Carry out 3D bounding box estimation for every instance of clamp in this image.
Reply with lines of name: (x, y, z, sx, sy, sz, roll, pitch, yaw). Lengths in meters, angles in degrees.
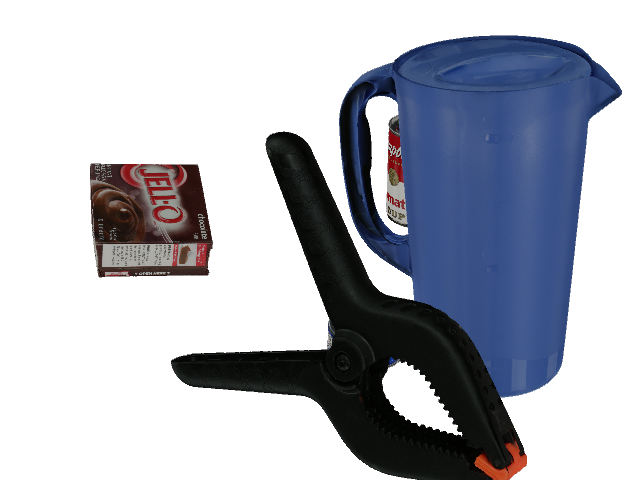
clamp: (0.020, 0.049, 0.560, 0.210, 0.165, 0.036, 29, 23, 26)

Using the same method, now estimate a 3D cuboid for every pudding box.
pudding box: (-0.137, -0.018, 0.853, 0.090, 0.039, 0.113, -1, 40, -13)

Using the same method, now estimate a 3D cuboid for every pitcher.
pitcher: (0.110, -0.016, 0.756, 0.144, 0.243, 0.149, -17, 28, -27)

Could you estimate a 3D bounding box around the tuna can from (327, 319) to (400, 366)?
tuna can: (0.050, 0.103, 1.157, 0.086, 0.034, 0.086, 0, 29, 0)

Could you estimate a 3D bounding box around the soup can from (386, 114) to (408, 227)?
soup can: (0.101, -0.072, 1.088, 0.068, 0.102, 0.068, 0, 30, 0)
